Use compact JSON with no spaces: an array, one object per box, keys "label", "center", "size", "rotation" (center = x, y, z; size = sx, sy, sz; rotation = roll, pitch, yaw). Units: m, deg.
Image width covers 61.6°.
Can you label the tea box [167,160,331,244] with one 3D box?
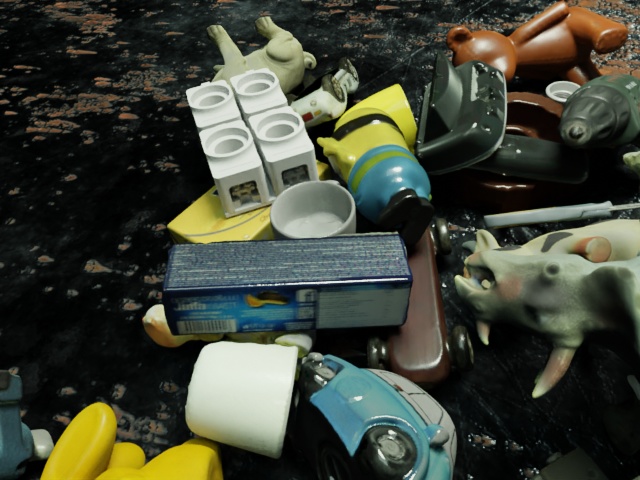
[{"label":"tea box","center":[-0.072,-0.029,0.606],"size":[0.098,0.068,0.169],"rotation":[25,56,28]}]

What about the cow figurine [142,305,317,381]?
[{"label":"cow figurine","center":[-0.080,0.070,0.516],"size":[0.167,0.068,0.098],"rotation":[9,44,11]}]

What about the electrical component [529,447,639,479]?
[{"label":"electrical component","center":[0.195,0.189,0.399],"size":[0.094,0.021,0.063],"rotation":[-23,48,-12]}]

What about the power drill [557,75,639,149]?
[{"label":"power drill","center":[0.348,-0.095,0.549],"size":[0.207,0.085,0.232],"rotation":[28,36,14]}]

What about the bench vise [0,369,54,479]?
[{"label":"bench vise","center":[-0.296,0.212,0.371],"size":[0.129,0.223,0.240],"rotation":[-1,78,13]}]

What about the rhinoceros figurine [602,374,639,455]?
[{"label":"rhinoceros figurine","center":[0.313,0.116,0.415],"size":[0.190,0.073,0.112],"rotation":[-22,50,-13]}]

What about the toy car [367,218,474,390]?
[{"label":"toy car","center":[0.091,0.052,0.518],"size":[0.089,0.053,0.202],"rotation":[-12,42,14]}]

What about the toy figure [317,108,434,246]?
[{"label":"toy figure","center":[0.065,-0.072,0.564],"size":[0.089,0.082,0.180],"rotation":[-29,39,0]}]

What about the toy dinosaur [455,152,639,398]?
[{"label":"toy dinosaur","center":[0.312,0.026,0.379],"size":[0.405,0.192,0.131],"rotation":[0,1,-10]}]

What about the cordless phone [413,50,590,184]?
[{"label":"cordless phone","center":[0.202,-0.129,0.593],"size":[0.184,0.088,0.146],"rotation":[12,52,4]}]

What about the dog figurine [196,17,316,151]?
[{"label":"dog figurine","center":[-0.086,-0.201,0.760],"size":[0.172,0.121,0.190],"rotation":[-9,61,4]}]

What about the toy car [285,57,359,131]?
[{"label":"toy car","center":[0.006,-0.196,0.725],"size":[0.074,0.056,0.202],"rotation":[-20,22,23]}]

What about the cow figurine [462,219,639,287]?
[{"label":"cow figurine","center":[0.218,0.025,0.495],"size":[0.195,0.085,0.127],"rotation":[-11,5,-18]}]

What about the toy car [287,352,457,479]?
[{"label":"toy car","center":[0.047,0.155,0.410],"size":[0.103,0.109,0.162],"rotation":[-7,31,-29]}]

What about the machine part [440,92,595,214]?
[{"label":"machine part","center":[0.226,-0.104,0.642],"size":[0.179,0.056,0.179],"rotation":[-4,48,5]}]

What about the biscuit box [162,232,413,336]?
[{"label":"biscuit box","center":[-0.028,0.038,0.458],"size":[0.203,0.059,0.063],"rotation":[-2,40,-4]}]

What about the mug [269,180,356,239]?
[{"label":"mug","center":[-0.001,-0.002,0.545],"size":[0.081,0.107,0.109],"rotation":[5,44,11]}]

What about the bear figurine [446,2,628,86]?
[{"label":"bear figurine","center":[0.276,-0.241,0.720],"size":[0.196,0.120,0.132],"rotation":[-16,51,-4]}]

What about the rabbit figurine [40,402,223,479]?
[{"label":"rabbit figurine","center":[-0.156,0.198,0.375],"size":[0.173,0.121,0.162],"rotation":[-14,43,-4]}]
